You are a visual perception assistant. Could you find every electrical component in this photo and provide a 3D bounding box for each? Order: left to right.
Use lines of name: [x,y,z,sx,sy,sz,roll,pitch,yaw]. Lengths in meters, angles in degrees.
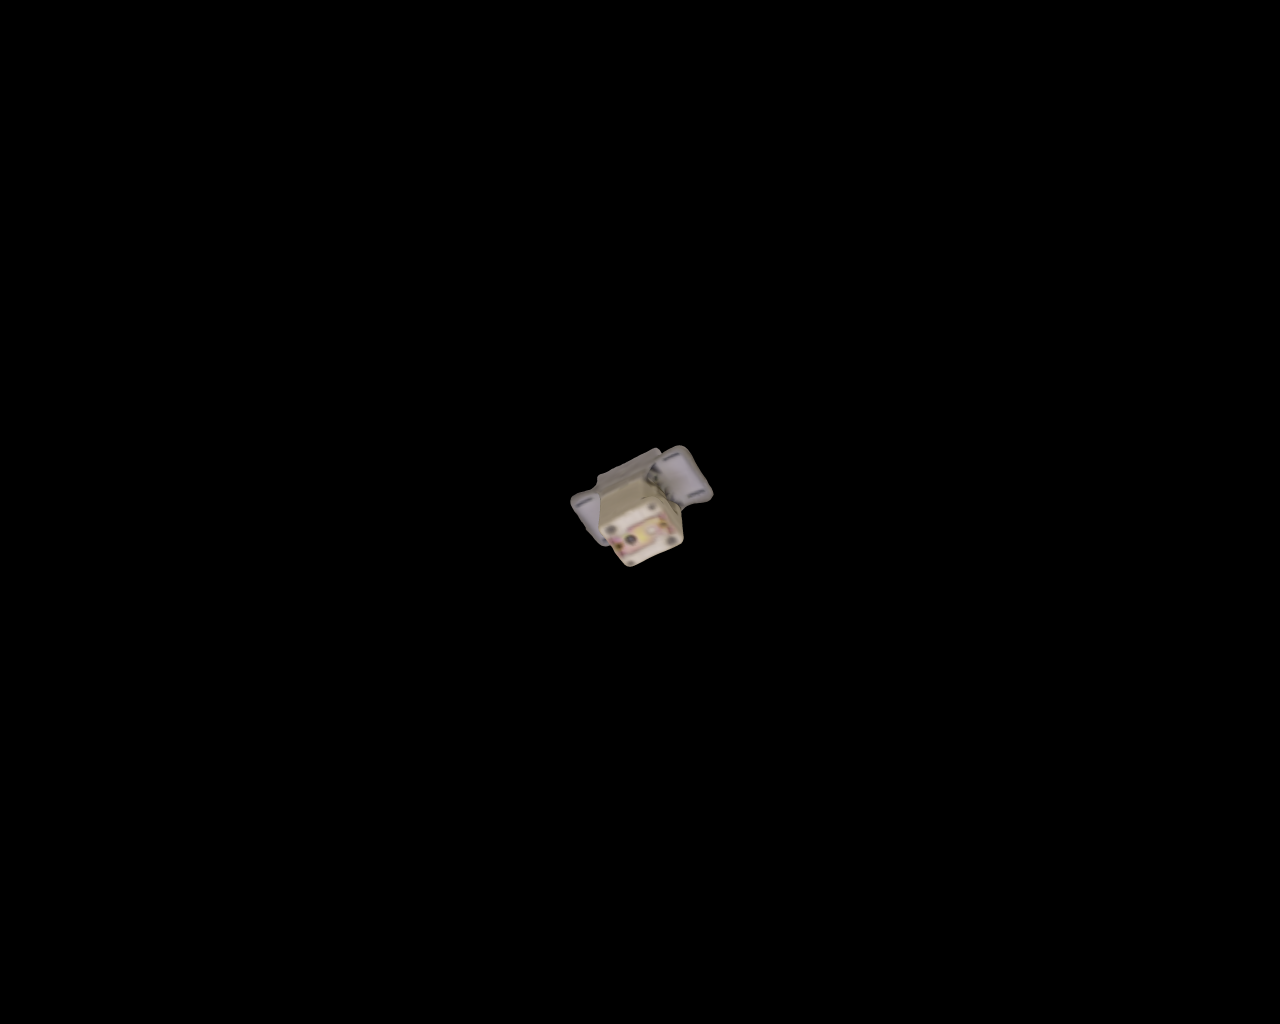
electrical component: [0.001,-0.003,0.650,0.081,0.042,0.064,-26,30,17]
